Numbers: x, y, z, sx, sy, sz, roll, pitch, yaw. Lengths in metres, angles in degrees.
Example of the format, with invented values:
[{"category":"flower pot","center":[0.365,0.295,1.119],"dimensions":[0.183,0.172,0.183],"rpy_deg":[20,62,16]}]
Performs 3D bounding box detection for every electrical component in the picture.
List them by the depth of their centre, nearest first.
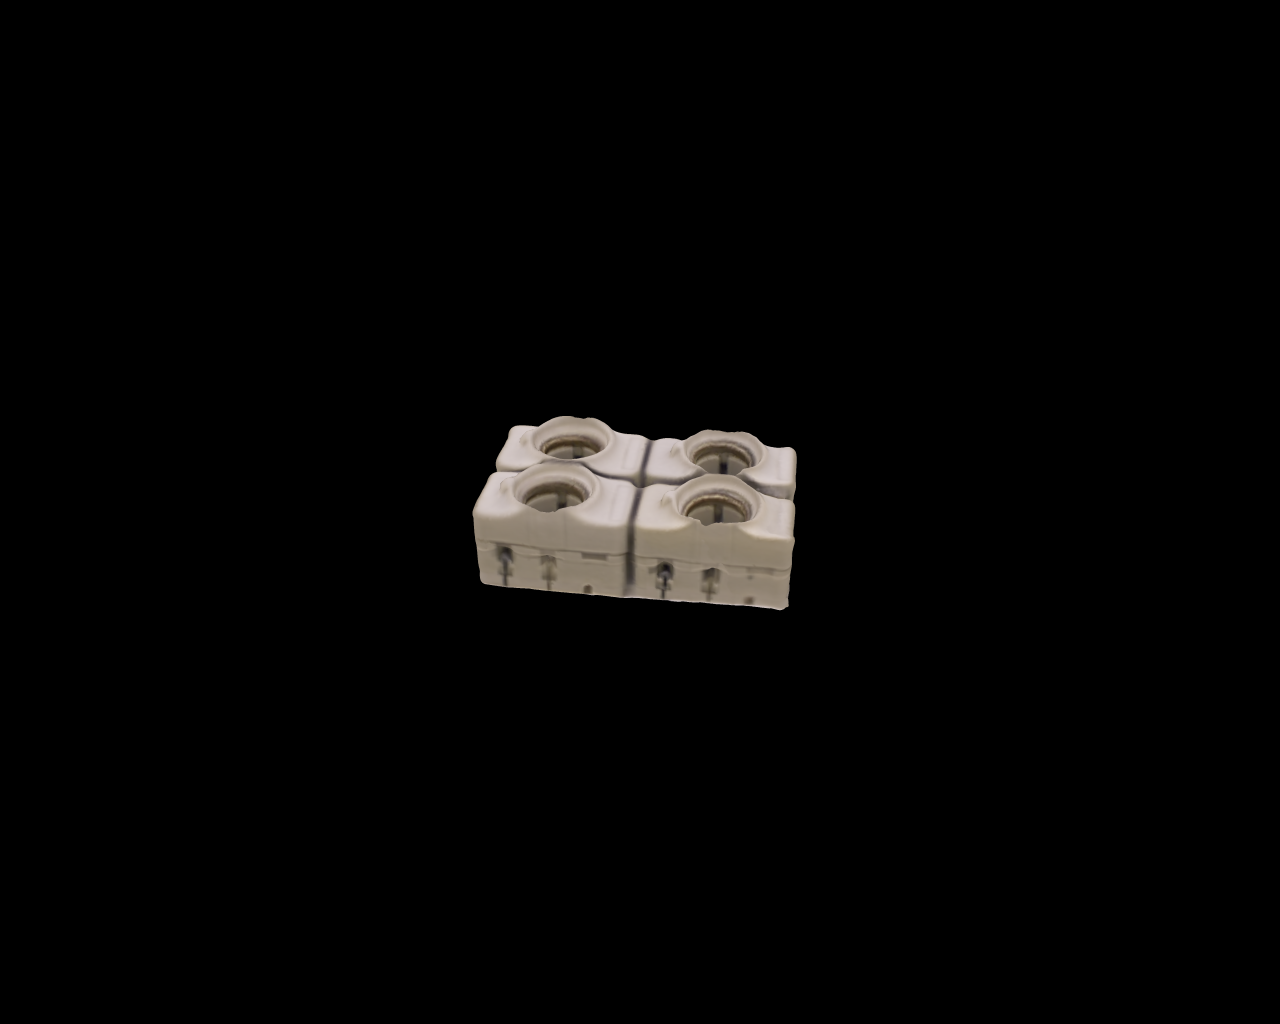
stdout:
[{"category":"electrical component","center":[0.001,-0.003,0.650],"dimensions":[0.186,0.060,0.106],"rpy_deg":[5,36,7]}]
